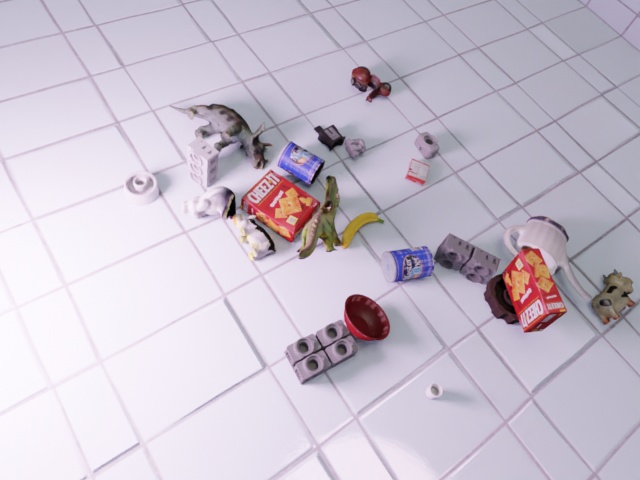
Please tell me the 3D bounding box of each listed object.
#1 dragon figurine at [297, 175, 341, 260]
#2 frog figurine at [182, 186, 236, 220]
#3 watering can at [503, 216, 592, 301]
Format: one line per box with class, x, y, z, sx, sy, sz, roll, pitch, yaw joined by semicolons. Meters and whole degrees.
dragon figurine;0.005;-0.080;1.590;0.122;0.412;0.241;7;97;9
frog figurine;-0.354;-0.121;1.640;0.159;0.120;0.140;13;24;6
watering can;0.805;0.048;1.793;0.349;0.102;0.228;35;57;10
